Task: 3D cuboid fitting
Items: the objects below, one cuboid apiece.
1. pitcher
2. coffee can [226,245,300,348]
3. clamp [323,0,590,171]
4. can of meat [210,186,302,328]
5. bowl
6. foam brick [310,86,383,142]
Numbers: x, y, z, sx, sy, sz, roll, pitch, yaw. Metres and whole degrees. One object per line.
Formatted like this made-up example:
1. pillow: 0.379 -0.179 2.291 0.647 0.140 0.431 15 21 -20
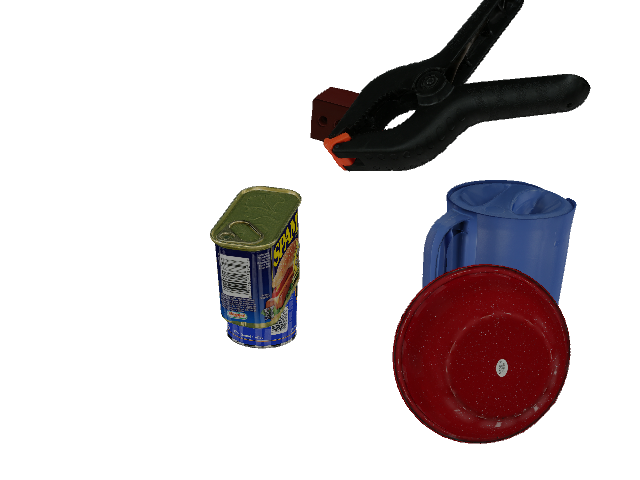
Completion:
1. pitcher: 0.185 0.065 1.143 0.149 0.243 0.145 5 20 9
2. coffee can: -0.082 0.068 1.523 0.103 0.140 0.103 2 22 -1
3. clamp: 0.086 -0.090 0.692 0.039 0.171 0.120 47 9 -41
4. can of meat: -0.052 0.014 0.914 0.057 0.084 0.102 7 31 14
5. bowl: 0.146 0.103 0.915 0.162 0.162 0.055 0 6 -7
6. foam brick: 0.033 -0.146 1.287 0.078 0.053 0.051 17 32 22
